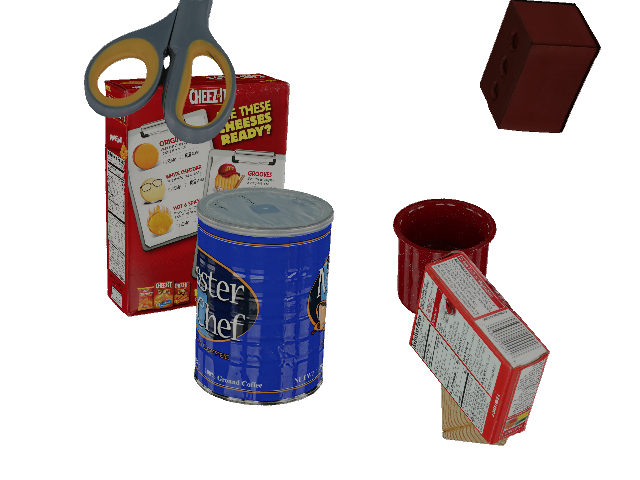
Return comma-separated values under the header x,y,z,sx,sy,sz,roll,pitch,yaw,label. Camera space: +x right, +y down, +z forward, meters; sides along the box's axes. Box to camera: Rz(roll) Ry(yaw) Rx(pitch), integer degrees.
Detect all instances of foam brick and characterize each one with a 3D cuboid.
x,y,z,sx,sy,sz,roll,pitch,yaw,label
0.151,-0.121,0.744,0.051,0.053,0.078,-1,-43,-14,foam brick

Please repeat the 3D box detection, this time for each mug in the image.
x,y,z,sx,sy,sz,roll,pitch,yaw,label
0.116,0.026,0.974,0.093,0.081,0.117,-10,34,-13,mug

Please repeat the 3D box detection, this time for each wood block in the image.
x,y,z,sx,sy,sz,roll,pitch,yaw,label
0.244,0.210,1.544,0.091,0.090,0.205,3,16,20,wood block

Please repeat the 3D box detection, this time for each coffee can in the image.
x,y,z,sx,sy,sz,roll,pitch,yaw,label
-0.045,0.040,0.818,0.103,0.140,0.103,3,19,-1,coffee can

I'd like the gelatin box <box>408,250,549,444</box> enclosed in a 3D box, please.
x,y,z,sx,sy,sz,roll,pitch,yaw,label
0.090,0.062,0.621,0.030,0.073,0.089,-19,49,-22,gelatin box

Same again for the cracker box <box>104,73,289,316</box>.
x,y,z,sx,sy,sz,roll,pitch,yaw,label
-0.119,-0.047,1.016,0.163,0.214,0.072,-7,20,-30,cracker box

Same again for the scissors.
x,y,z,sx,sy,sz,roll,pitch,yaw,label
-0.095,-0.140,0.650,0.096,0.202,0.016,-3,-33,-8,scissors
